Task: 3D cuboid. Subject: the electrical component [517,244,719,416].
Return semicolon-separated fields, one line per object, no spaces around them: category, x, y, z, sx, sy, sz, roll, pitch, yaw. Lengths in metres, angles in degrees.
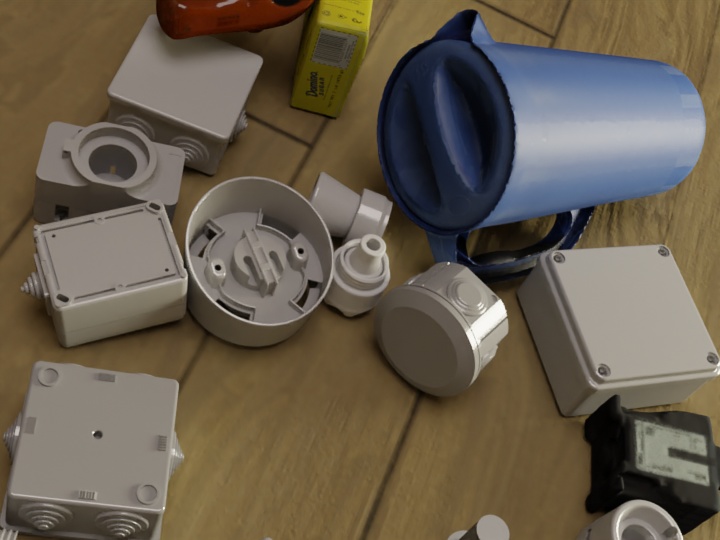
electrical component;0.183;0.041;0.767;0.109;0.056;0.108;-3;59;-22

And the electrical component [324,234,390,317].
electrical component;0.000;0.000;0.726;0.043;0.062;0.043;9;55;-14

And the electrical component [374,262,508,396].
electrical component;0.053;0.038;0.709;0.080;0.080;0.051;43;49;12

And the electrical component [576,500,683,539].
electrical component;0.170;0.176;0.676;0.055;0.047;0.055;9;55;-14

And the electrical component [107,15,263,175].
electrical component;-0.127;-0.125;0.774;0.100;0.048;0.099;21;53;-5

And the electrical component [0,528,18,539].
electrical component;-0.196;0.152;0.565;0.062;0.043;0.043;13;54;-12

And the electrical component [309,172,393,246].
electrical component;-0.010;-0.039;0.760;0.055;0.045;0.045;21;53;-6

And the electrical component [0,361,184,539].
electrical component;-0.151;0.103;0.610;0.100;0.048;0.099;10;54;-13

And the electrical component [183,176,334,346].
electrical component;-0.068;-0.003;0.702;0.099;0.064;0.099;9;55;-14

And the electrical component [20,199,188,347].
electrical component;-0.161;0.006;0.670;0.096;0.061;0.061;-14;62;-18

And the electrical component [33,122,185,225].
electrical component;-0.165;-0.059;0.711;0.089;0.055;0.050;11;54;-12

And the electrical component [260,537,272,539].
electrical component;-0.064;0.203;0.573;0.100;0.048;0.099;-25;68;-31
